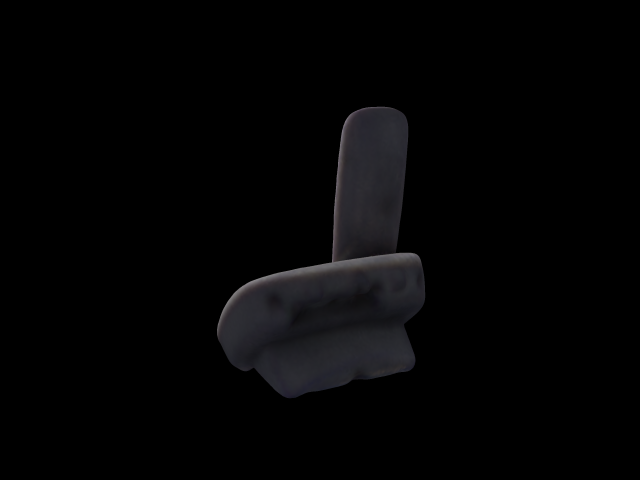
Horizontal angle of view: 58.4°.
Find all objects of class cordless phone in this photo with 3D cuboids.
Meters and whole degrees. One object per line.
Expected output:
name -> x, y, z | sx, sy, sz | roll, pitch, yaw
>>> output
cordless phone -> 0.004, 0.001, 0.400 | 0.148, 0.185, 0.093 | -8, 14, -35
